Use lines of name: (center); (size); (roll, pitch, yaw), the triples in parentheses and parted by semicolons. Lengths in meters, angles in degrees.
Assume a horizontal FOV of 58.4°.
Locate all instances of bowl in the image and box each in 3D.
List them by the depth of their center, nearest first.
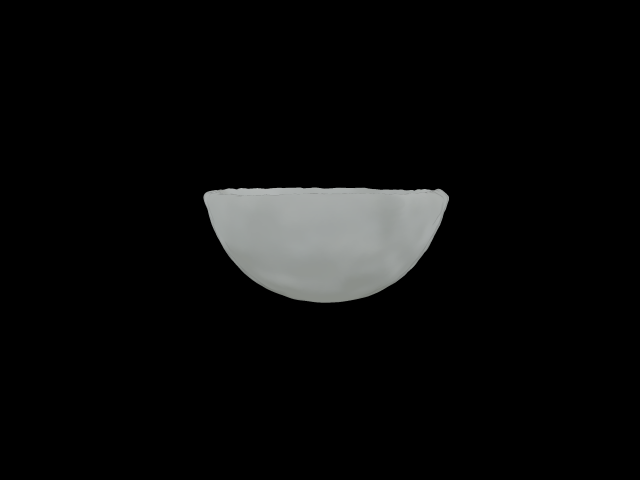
bowl: (0.004, 0.001, 0.400); (0.167, 0.075, 0.167); (0, 7, 0)
